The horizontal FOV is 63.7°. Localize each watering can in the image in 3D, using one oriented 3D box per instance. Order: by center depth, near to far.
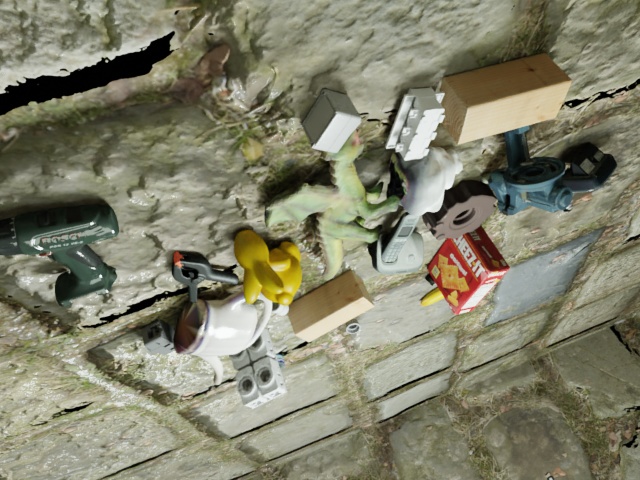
[{"bbox_3d":[-0.252,0.243,1.249,0.223,0.342,0.106,11,31,-41],"label":"watering can"}]

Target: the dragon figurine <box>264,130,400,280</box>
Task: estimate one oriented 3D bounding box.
[{"bbox_3d":[0.003,-0.052,1.034,0.242,0.125,0.401,11,-49,-24],"label":"dragon figurine"}]

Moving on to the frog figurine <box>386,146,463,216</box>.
[{"bbox_3d":[0.224,-0.122,1.032,0.160,0.136,0.124,-10,15,-14],"label":"frog figurine"}]
